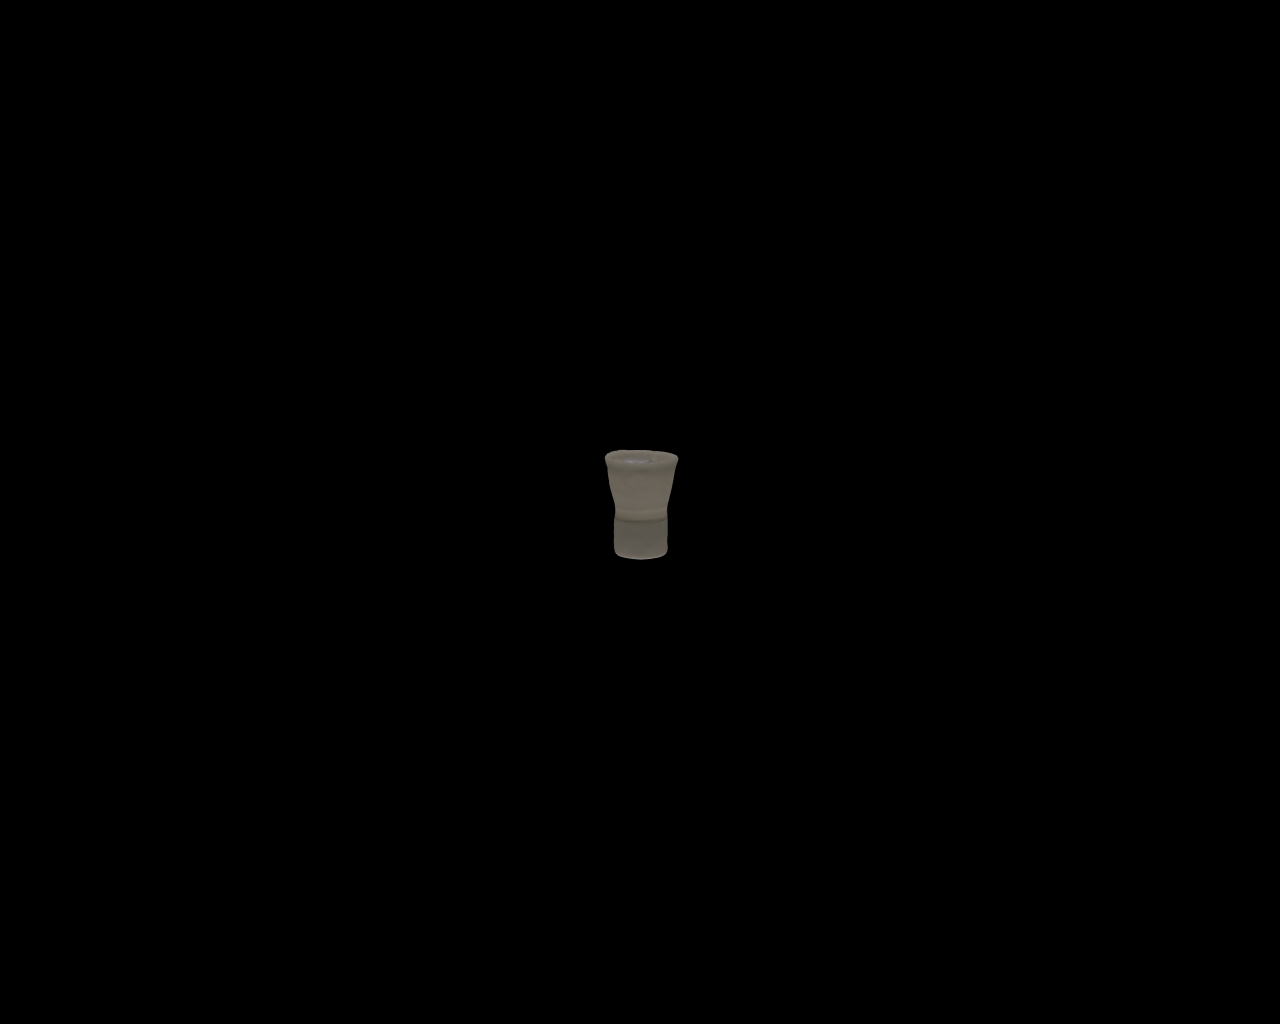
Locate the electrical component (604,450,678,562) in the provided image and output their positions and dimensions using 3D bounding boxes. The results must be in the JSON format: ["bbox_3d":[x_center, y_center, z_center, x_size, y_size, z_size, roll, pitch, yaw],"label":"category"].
[{"bbox_3d":[0.001,-0.003,0.650,0.044,0.065,0.044,0,12,0],"label":"electrical component"}]
